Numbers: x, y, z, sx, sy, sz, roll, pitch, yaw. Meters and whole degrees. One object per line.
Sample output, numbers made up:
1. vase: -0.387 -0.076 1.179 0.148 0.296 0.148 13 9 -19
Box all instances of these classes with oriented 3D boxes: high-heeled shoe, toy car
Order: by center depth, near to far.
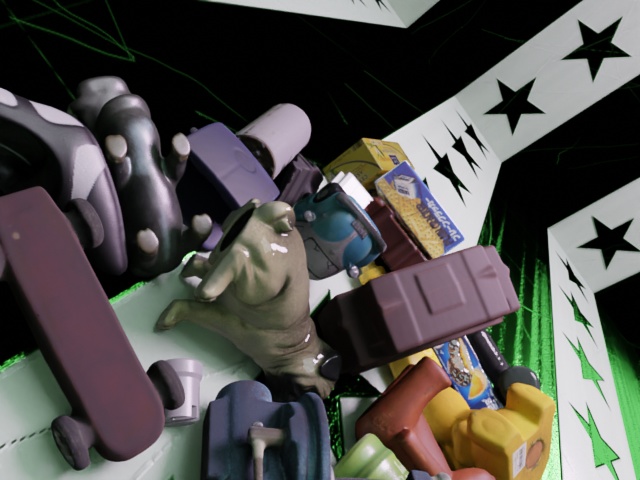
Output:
1. toy car: -0.173 0.061 0.381 0.089 0.053 0.202 -29 94 -37
2. high-heeled shoe: -0.255 -0.059 0.394 0.248 0.086 0.145 55 37 0
3. toy car: -0.001 -0.002 0.677 0.103 0.162 0.109 -44 110 -19

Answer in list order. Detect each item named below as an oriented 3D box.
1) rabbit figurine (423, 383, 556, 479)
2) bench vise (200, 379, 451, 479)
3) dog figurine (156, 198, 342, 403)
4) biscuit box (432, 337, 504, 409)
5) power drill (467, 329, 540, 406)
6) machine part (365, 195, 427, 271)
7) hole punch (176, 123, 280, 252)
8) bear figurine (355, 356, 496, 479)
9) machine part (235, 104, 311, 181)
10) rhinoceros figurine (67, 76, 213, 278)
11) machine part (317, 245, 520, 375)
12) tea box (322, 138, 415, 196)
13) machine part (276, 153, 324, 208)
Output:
1. rabbit figurine: 0.203 0.247 0.699 0.122 0.173 0.162 -33 123 -33
2. bench vise: -0.001 0.203 0.403 0.241 0.128 0.224 10 19 -16
3. dog figurine: -0.028 0.066 0.511 0.190 0.172 0.121 36 44 -18
4. biscuit box: 0.225 0.234 0.804 0.059 0.062 0.202 -24 77 -16
5. power drill: 0.280 0.208 0.891 0.231 0.086 0.207 63 3 -67
6. machine part: 0.123 0.013 0.848 0.179 0.056 0.179 51 6 -8
7. hole punch: -0.103 -0.067 0.579 0.142 0.092 0.116 48 48 -7
8. bear figurine: 0.136 0.243 0.586 0.196 0.132 0.120 43 -15 15
9. machine part: -0.070 -0.134 0.748 0.079 0.079 0.243 49 28 -12
10. rhinoceros figurine: -0.168 -0.061 0.494 0.073 0.112 0.190 -20 90 -32
11. machine part: 0.108 0.087 0.622 0.201 0.201 0.087 -17 77 -14
12. tea box: 0.091 -0.126 0.965 0.068 0.098 0.169 59 30 9
13. machine part: -0.029 -0.083 0.770 0.039 0.084 0.139 25 14 9
